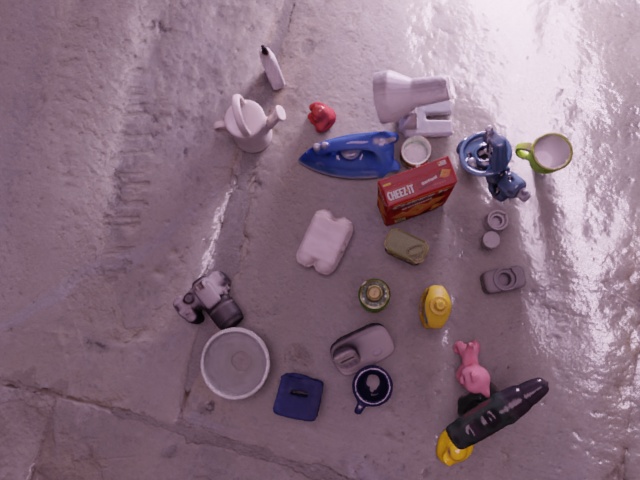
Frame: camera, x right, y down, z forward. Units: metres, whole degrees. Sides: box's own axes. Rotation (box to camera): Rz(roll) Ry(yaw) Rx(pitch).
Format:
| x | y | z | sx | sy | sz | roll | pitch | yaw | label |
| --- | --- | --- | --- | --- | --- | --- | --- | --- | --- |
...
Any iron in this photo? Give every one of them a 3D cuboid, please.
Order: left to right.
| x | y | z | sx | sy | sz | roll | pitch | yaw | label |
| --- | --- | --- | --- | --- | --- | --- | --- | --- | --- |
| 0.067 | -0.219 | 1.395 | 0.258 | 0.141 | 0.119 | -3 | 81 | 4 | iron |

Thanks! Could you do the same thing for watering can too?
| x | y | z | sx | sy | sz | roll | pitch | yaw | label |
| --- | --- | --- | --- | --- | --- | --- | --- | --- | --- |
| -0.174 | -0.294 | 1.398 | 0.173 | 0.194 | 0.101 | -30 | 80 | -1 | watering can |

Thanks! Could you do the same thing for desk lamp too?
| x | y | z | sx | sy | sz | roll | pitch | yaw | label |
| --- | --- | --- | --- | --- | --- | --- | --- | --- | --- |
| 0.225 | -0.327 | 1.363 | 0.203 | 0.213 | 0.118 | -2 | 81 | 4 | desk lamp |

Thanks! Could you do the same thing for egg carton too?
| x | y | z | sx | sy | sz | roll | pitch | yaw | label |
| --- | --- | --- | --- | --- | --- | --- | --- | --- | --- |
| 0.013 | 0.005 | 1.400 | 0.107 | 0.069 | 0.150 | 23 | 83 | 8 | egg carton |

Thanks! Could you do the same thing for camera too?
| x | y | z | sx | sy | sz | roll | pitch | yaw | label |
| --- | --- | --- | --- | --- | --- | --- | --- | --- | --- |
| -0.261 | 0.162 | 1.380 | 0.143 | 0.101 | 0.136 | -38 | 80 | -2 | camera |

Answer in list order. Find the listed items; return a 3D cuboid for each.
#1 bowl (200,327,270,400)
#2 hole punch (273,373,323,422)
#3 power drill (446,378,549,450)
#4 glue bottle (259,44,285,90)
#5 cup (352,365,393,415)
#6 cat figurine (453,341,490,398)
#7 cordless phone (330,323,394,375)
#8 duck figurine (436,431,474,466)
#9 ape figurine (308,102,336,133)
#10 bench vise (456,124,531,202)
| x | y | z | sx | sy | sz | roll | pitch | yaw | label |
| --- | --- | --- | --- | --- | --- | --- | --- | --- | --- |
| -0.195 | 0.293 | 1.368 | 0.167 | 0.075 | 0.167 | -1 | 81 | 4 | bowl |
| -0.051 | 0.365 | 1.337 | 0.108 | 0.091 | 0.101 | 10 | 82 | 6 | hole punch |
| 0.373 | 0.364 | 1.245 | 0.229 | 0.208 | 0.075 | -35 | 80 | -1 | power drill |
| -0.126 | -0.443 | 1.429 | 0.037 | 0.173 | 0.078 | -27 | 80 | 0 | glue bottle |
| 0.115 | 0.347 | 1.325 | 0.091 | 0.095 | 0.118 | 29 | 84 | 8 | cup |
| 0.348 | 0.293 | 1.304 | 0.067 | 0.118 | 0.128 | -6 | 81 | 4 | cat figurine |
| 0.094 | 0.247 | 1.297 | 0.147 | 0.185 | 0.094 | -29 | 80 | 0 | cordless phone |
| 0.312 | 0.468 | 1.296 | 0.077 | 0.086 | 0.104 | 43 | 86 | 10 | duck figurine |
| 0.001 | -0.315 | 1.440 | 0.076 | 0.092 | 0.078 | 2 | 81 | 5 | ape figurine |
| 0.418 | -0.187 | 1.323 | 0.207 | 0.220 | 0.121 | 31 | 85 | 9 | bench vise |
